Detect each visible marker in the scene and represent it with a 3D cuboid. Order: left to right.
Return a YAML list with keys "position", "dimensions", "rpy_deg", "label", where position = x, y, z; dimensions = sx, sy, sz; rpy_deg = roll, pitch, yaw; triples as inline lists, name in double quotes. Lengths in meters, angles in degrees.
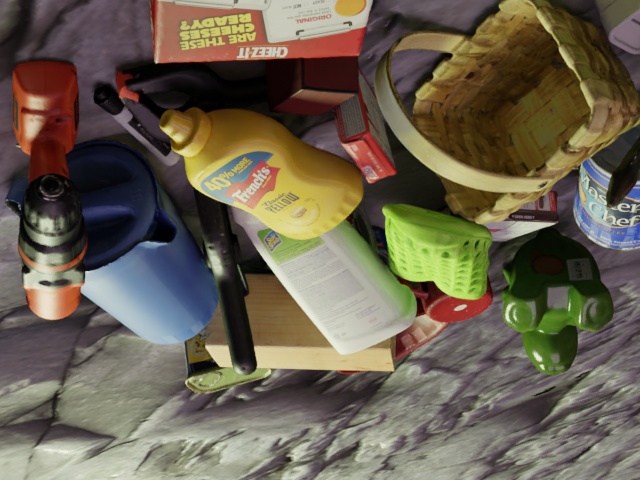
- position: [-0.165, -0.103, 0.961]
  dimensions: [0.020, 0.020, 0.121]
  rpy_deg: [-21, 148, 16]
  label: "marker"

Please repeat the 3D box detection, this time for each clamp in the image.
- position: [-0.100, -0.106, 0.940]
  dimensions: [0.171, 0.039, 0.120]
  rpy_deg: [7, 119, -22]
  label: "clamp"
- position: [-0.098, 0.012, 1.083]
  dimensions: [0.036, 0.164, 0.210]
  rpy_deg: [-12, 111, -2]
  label: "clamp"

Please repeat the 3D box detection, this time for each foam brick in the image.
- position: [-0.007, -0.139, 0.892]
  dimensions: [0.051, 0.053, 0.078]
  rpy_deg: [1, 173, -24]
  label: "foam brick"

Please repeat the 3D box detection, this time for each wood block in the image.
- position: [-0.018, 0.094, 1.216]
  dimensions: [0.206, 0.091, 0.090]
  rpy_deg: [1, 158, 8]
  label: "wood block"

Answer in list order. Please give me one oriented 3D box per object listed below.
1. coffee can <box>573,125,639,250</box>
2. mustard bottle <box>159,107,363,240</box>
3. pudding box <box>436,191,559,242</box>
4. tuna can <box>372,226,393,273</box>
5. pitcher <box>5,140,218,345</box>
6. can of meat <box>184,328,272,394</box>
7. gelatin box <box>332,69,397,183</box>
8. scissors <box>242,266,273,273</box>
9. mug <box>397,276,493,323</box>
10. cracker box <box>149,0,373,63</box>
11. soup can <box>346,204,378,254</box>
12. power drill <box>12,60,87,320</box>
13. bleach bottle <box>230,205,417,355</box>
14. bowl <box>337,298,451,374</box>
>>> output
- position: [0.316, -0.067, 1.093]
  dimensions: [0.103, 0.103, 0.140]
  rpy_deg: [-12, 150, 2]
  label: "coffee can"
- position: [-0.058, -0.065, 0.925]
  dimensions: [0.096, 0.058, 0.191]
  rpy_deg: [-29, 139, 36]
  label: "mustard bottle"
- position: [0.190, -0.026, 1.155]
  dimensions: [0.089, 0.039, 0.114]
  rpy_deg: [1, 170, -22]
  label: "pudding box"
- position: [0.043, 0.019, 1.219]
  dimensions: [0.086, 0.034, 0.086]
  rpy_deg: [-8, 150, -5]
  label: "tuna can"
- position: [-0.193, 0.013, 1.058]
  dimensions: [0.145, 0.149, 0.242]
  rpy_deg: [-28, 152, -1]
  label: "pitcher"
- position: [-0.117, 0.131, 1.306]
  dimensions: [0.102, 0.084, 0.057]
  rpy_deg: [-17, 149, 10]
  label: "can of meat"
- position: [0.035, -0.106, 0.950]
  dimensions: [0.030, 0.089, 0.073]
  rpy_deg: [-19, 149, 14]
  label: "gelatin box"
- position: [0.004, 0.044, 1.266]
  dimensions: [0.096, 0.016, 0.201]
  rpy_deg: [-29, 145, 26]
  label: "scissors"
- position: [0.144, 0.043, 1.244]
  dimensions: [0.117, 0.081, 0.093]
  rpy_deg: [5, 146, -25]
  label: "mug"
- position: [-0.039, -0.221, 0.753]
  dimensions: [0.164, 0.072, 0.214]
  rpy_deg: [-3, 150, -11]
  label: "cracker box"
- position: [0.004, 0.006, 1.150]
  dimensions: [0.102, 0.068, 0.068]
  rpy_deg: [-20, 148, 15]
  label: "soup can"
- position: [-0.220, -0.051, 0.865]
  dimensions: [0.057, 0.187, 0.185]
  rpy_deg: [0, 150, -16]
  label: "power drill"
- position: [-0.007, 0.001, 1.068]
  dimensions: [0.103, 0.068, 0.250]
  rpy_deg: [-27, 119, 18]
  label: "bleach bottle"
- position: [0.083, 0.107, 1.335]
  dimensions: [0.162, 0.055, 0.162]
  rpy_deg: [-22, 158, -10]
  label: "bowl"
